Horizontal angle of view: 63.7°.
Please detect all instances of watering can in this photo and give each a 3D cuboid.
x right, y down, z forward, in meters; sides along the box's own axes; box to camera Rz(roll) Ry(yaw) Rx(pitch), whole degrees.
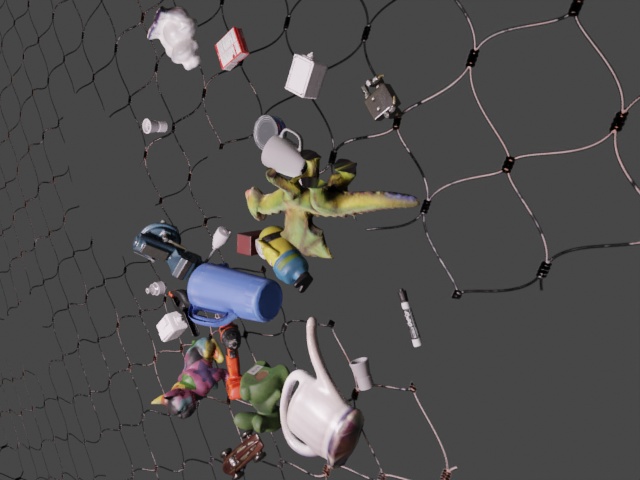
[{"bbox_3d":[0.004,0.371,1.192,0.226,0.342,0.104,27,23,34],"label":"watering can"}]

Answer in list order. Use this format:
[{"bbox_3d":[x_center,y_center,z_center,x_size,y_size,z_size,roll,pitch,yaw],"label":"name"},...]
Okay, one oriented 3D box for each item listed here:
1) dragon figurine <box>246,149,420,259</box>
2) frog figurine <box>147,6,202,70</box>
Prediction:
[{"bbox_3d":[0.003,-0.058,1.149,0.412,0.237,0.125,21,44,17],"label":"dragon figurine"},{"bbox_3d":[-0.381,-0.559,1.428,0.135,0.158,0.125,-44,14,27],"label":"frog figurine"}]
